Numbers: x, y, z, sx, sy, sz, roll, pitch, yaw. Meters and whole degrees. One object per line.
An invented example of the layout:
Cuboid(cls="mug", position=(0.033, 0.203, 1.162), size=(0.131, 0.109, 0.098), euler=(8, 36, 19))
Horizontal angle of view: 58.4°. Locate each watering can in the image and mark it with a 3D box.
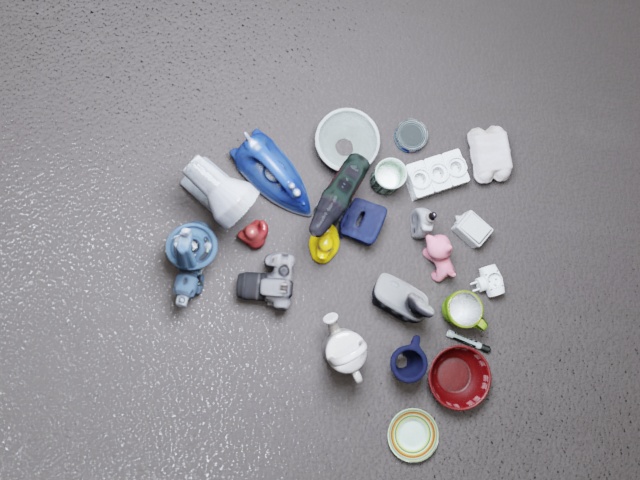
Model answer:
Cuboid(cls="watering can", position=(0.056, 0.259, 1.361), size=(0.173, 0.194, 0.101), euler=(43, 83, 1))

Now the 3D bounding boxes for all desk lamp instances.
Cuboid(cls="desk lamp", position=(-0.246, -0.119, 1.362), size=(0.203, 0.213, 0.118), euler=(40, 83, 0))

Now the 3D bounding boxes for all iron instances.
Cuboid(cls="iron", position=(-0.106, -0.164, 1.415), size=(0.119, 0.141, 0.258), euler=(-44, 89, -7))

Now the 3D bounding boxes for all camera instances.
Cuboid(cls="camera", position=(-0.134, 0.099, 1.407), size=(0.137, 0.100, 0.143), euler=(4, 84, -4))

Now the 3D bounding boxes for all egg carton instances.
Cuboid(cls="egg carton", position=(0.445, -0.224, 1.504), size=(0.107, 0.069, 0.150), euler=(-9, 85, -6))

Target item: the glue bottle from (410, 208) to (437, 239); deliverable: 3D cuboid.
Cuboid(cls="glue bottle", position=(0.261, -0.048, 1.419), size=(0.037, 0.173, 0.078), euler=(0, 84, -4))

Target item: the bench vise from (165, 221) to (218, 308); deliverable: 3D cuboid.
Cuboid(cls="bench vise", position=(-0.297, 0.049, 1.338), size=(0.121, 0.219, 0.207), euler=(-8, 85, -5))

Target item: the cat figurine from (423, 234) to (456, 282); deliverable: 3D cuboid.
Cuboid(cls="cat figurine", position=(0.307, 0.040, 1.442), size=(0.067, 0.117, 0.128), euler=(-23, 87, -6))

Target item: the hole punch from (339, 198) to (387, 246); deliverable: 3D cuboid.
Cuboid(cls="hole punch", position=(0.107, -0.045, 1.447), size=(0.101, 0.091, 0.109), euler=(24, 83, -2))

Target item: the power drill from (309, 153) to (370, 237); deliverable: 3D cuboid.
Cuboid(cls="power drill", position=(0.038, -0.095, 1.387), size=(0.075, 0.208, 0.230), euler=(30, 83, -1))

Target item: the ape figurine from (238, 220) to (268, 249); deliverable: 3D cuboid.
Cuboid(cls="ape figurine", position=(-0.166, -0.017, 1.420), size=(0.078, 0.092, 0.076), euler=(-7, 85, -5))

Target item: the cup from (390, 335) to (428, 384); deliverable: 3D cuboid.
Cuboid(cls="cup", position=(0.216, 0.290, 1.421), size=(0.091, 0.095, 0.118), euler=(18, 83, -3))

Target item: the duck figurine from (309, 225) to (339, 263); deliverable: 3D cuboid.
Cuboid(cls="duck figurine", position=(0.013, 0.005, 1.436), size=(0.077, 0.086, 0.105), euler=(15, 83, -3))

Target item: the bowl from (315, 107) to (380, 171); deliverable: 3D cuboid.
Cuboid(cls="bowl", position=(0.067, -0.249, 1.471), size=(0.167, 0.074, 0.167), euler=(0, 84, -5))

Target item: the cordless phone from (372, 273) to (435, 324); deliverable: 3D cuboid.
Cuboid(cls="cordless phone", position=(0.205, 0.142, 1.390), size=(0.147, 0.185, 0.094), euler=(26, 83, -2))
